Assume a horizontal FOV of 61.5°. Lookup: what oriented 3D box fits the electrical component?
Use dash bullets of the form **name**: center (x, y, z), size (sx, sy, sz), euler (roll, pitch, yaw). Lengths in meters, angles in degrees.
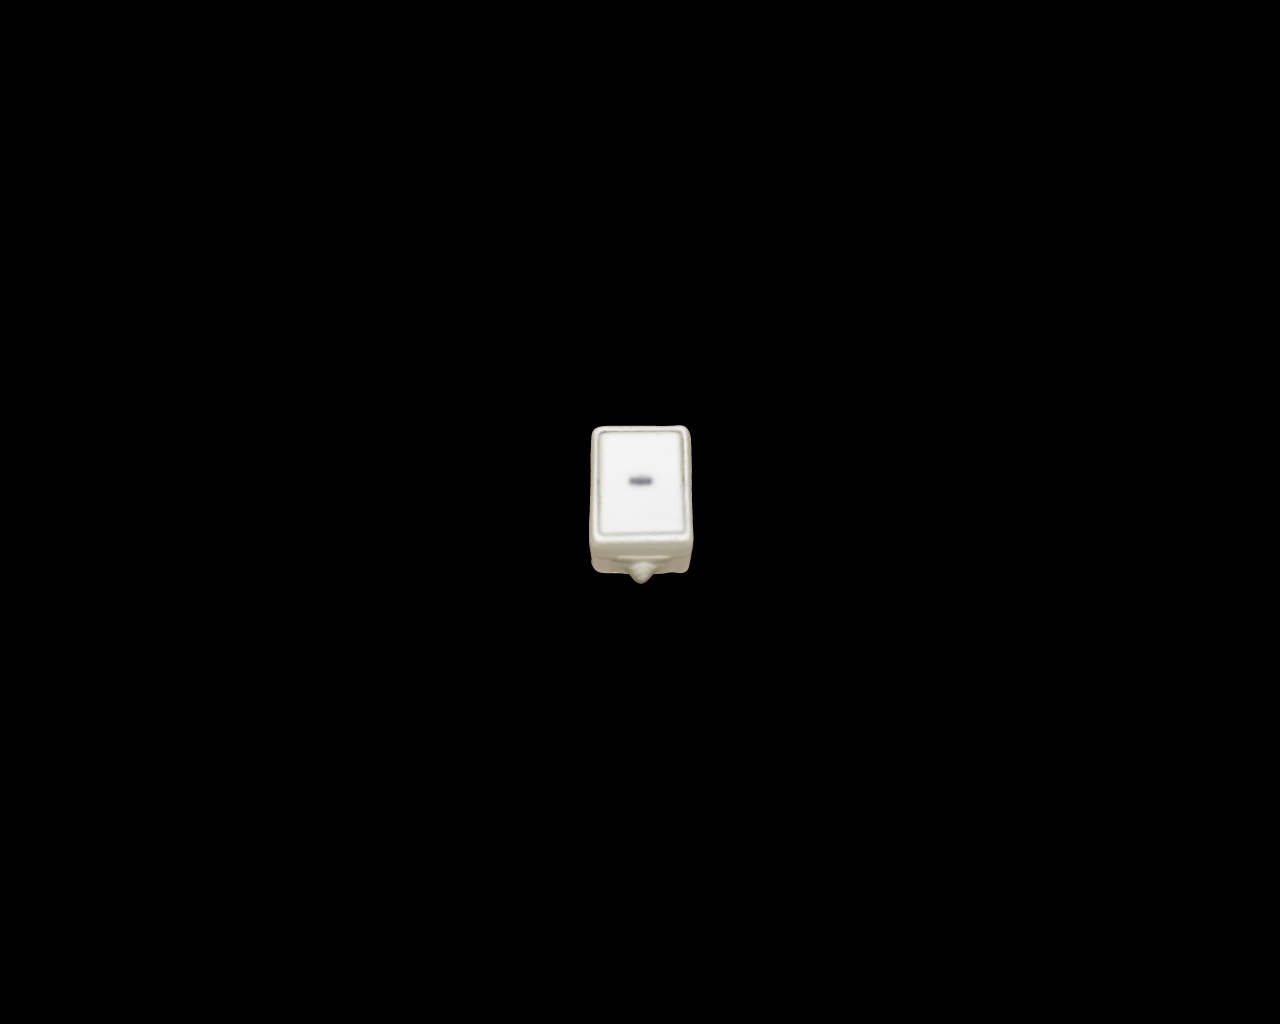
- **electrical component**: center (0.001, -0.003, 0.650), size (0.062, 0.096, 0.061), euler (0, -24, 0)
